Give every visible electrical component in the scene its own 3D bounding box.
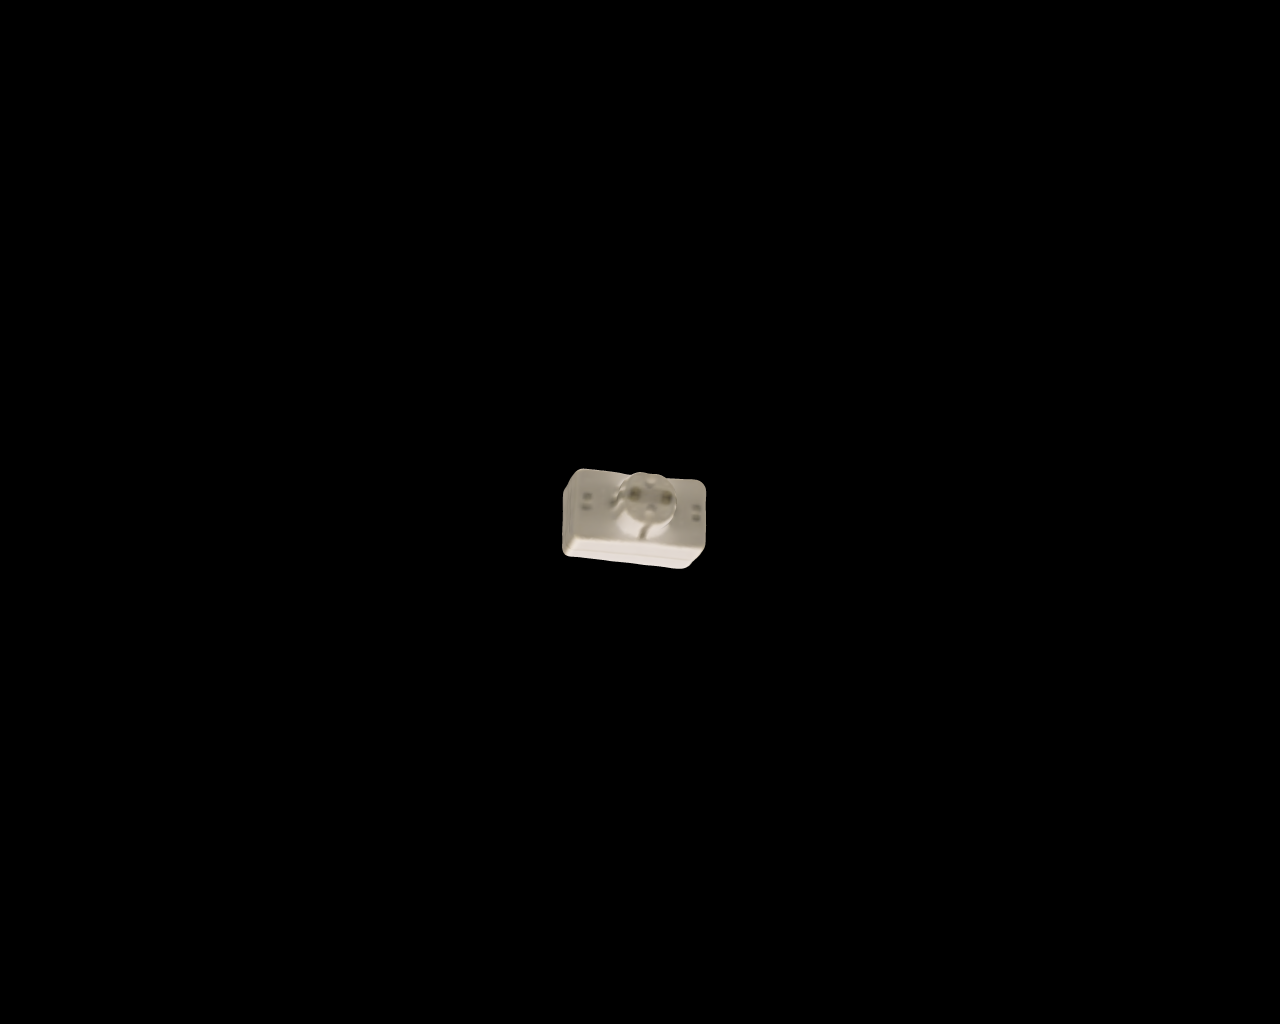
[{"bbox_3d":[0.001,-0.003,0.650,0.083,0.047,0.075,6,-23,-14],"label":"electrical component"}]
